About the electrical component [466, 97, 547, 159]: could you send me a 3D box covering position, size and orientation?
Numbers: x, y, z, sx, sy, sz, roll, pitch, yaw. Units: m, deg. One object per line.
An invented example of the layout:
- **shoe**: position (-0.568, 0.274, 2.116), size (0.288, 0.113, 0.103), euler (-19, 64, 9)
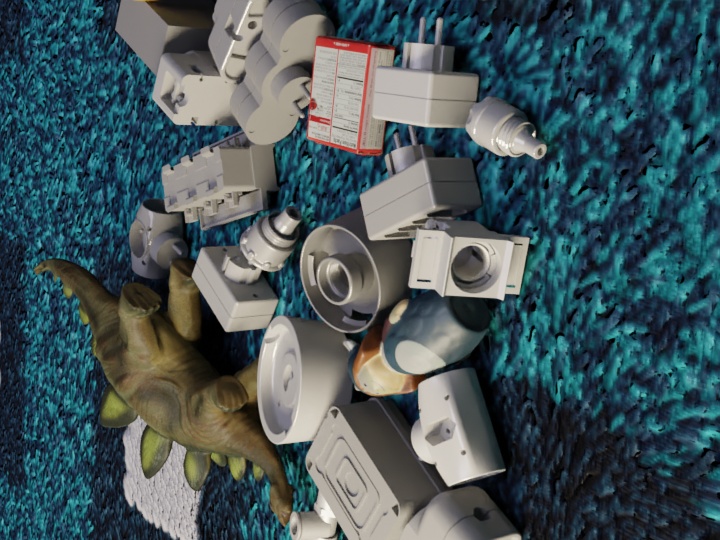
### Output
- **electrical component**: position (0.102, -0.093, 0.731), size (0.061, 0.035, 0.035), euler (40, 124, 42)

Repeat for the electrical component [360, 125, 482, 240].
- **electrical component**: position (0.040, -0.070, 0.805), size (0.083, 0.047, 0.075), euler (-25, 73, 52)

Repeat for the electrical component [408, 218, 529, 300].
- **electrical component**: position (0.072, -0.010, 0.751), size (0.064, 0.081, 0.042), euler (-126, 43, -67)

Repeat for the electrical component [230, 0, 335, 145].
- **electrical component**: position (-0.062, -0.162, 0.928), size (0.073, 0.052, 0.138), euler (57, 135, 33)

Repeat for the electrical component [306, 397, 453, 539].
- **electrical component**: position (0.015, 0.165, 0.854), size (0.113, 0.057, 0.078), euler (54, 133, 36)

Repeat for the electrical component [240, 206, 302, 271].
- **electrical component**: position (-0.075, -0.032, 0.967), size (0.062, 0.048, 0.048), euler (-46, 57, 37)

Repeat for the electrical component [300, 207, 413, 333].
- **electrical component**: position (0.000, 0.000, 0.873), size (0.099, 0.064, 0.099), euler (18, 117, 40)

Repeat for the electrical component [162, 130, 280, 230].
- **electrical component**: position (-0.137, -0.086, 1.028), size (0.121, 0.063, 0.078), euler (-12, 83, 53)

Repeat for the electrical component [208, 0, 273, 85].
- **electrical component**: position (-0.095, -0.219, 0.959), size (0.095, 0.054, 0.059), euler (-60, 40, 35)

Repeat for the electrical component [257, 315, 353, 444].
- **electrical component**: position (-0.042, 0.093, 0.914), size (0.108, 0.060, 0.108), euler (-176, 90, -66)

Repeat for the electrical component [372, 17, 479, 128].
- **electrical component**: position (0.049, -0.145, 0.786), size (0.066, 0.047, 0.076), euler (19, 109, 51)

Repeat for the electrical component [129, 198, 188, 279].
- **electrical component**: position (-0.209, -0.026, 1.147), size (0.079, 0.044, 0.077), euler (38, 123, 44)

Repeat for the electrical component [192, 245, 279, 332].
- **electrical component**: position (-0.114, 0.002, 1.018), size (0.083, 0.047, 0.075), euler (53, 132, 37)

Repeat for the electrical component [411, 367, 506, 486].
- **electrical component**: position (0.064, 0.121, 0.795), size (0.079, 0.043, 0.077), euler (-35, 66, 49)

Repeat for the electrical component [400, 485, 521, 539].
- **electrical component**: position (0.069, 0.207, 0.789), size (0.059, 0.054, 0.095), euler (48, 129, 40)

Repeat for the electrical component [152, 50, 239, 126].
- **electrical component**: position (-0.142, -0.170, 1.004), size (0.055, 0.089, 0.050), euler (47, 128, 40)
